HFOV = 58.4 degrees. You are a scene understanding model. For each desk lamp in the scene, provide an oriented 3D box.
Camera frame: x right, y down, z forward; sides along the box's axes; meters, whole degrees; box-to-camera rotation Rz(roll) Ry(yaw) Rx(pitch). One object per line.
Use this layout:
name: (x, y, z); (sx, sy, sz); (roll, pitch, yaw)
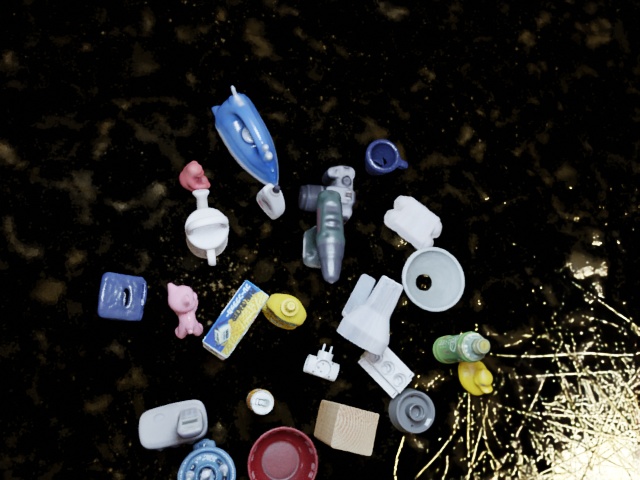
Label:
desk lamp: (0.120, 0.170, 1.360); (0.118, 0.213, 0.203); (29, 73, -4)

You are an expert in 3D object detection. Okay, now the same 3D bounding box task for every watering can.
watering can: (-0.267, -0.031, 1.335); (0.101, 0.194, 0.173); (-32, 85, -16)

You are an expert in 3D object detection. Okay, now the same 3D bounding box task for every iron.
iron: (-0.167, -0.259, 1.435); (0.119, 0.141, 0.258); (-30, 85, -16)

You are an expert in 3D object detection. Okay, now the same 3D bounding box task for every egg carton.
egg carton: (0.246, -0.044, 1.510); (0.150, 0.069, 0.107); (36, 73, -2)

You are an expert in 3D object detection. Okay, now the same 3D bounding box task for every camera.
camera: (0.018, -0.122, 1.464); (0.137, 0.100, 0.143); (5, 76, -11)

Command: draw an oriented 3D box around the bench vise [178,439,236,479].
bench vise: (-0.222, 0.533, 1.201); (0.122, 0.219, 0.207); (-24, 83, -16)

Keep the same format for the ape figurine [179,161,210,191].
ape figurine: (-0.308, -0.161, 1.409); (0.076, 0.092, 0.078); (0, 77, -11)

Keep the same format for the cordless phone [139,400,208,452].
cordless phone: (-0.316, 0.404, 1.230); (0.148, 0.185, 0.094); (-13, 80, -14)

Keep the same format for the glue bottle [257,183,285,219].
glue bottle: (-0.115, -0.104, 1.394); (0.037, 0.173, 0.078); (-43, 88, -17)

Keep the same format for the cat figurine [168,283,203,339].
cat figurine: (-0.312, 0.160, 1.321); (0.067, 0.117, 0.128); (-13, 80, -14)

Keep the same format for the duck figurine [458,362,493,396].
duck figurine: (0.400, 0.342, 1.446); (0.077, 0.086, 0.104); (-20, 82, -15)

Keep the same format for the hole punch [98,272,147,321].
hole punch: (-0.451, 0.130, 1.313); (0.101, 0.091, 0.109); (5, 76, -11)

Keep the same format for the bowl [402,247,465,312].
bowl: (0.283, 0.106, 1.481); (0.167, 0.074, 0.167); (3, 77, -11)

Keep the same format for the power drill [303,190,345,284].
power drill: (0.013, 0.005, 1.378); (0.076, 0.208, 0.230); (3, 77, -11)

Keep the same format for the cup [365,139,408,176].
cup: (0.168, -0.205, 1.518); (0.118, 0.095, 0.092); (18, 74, -7)
